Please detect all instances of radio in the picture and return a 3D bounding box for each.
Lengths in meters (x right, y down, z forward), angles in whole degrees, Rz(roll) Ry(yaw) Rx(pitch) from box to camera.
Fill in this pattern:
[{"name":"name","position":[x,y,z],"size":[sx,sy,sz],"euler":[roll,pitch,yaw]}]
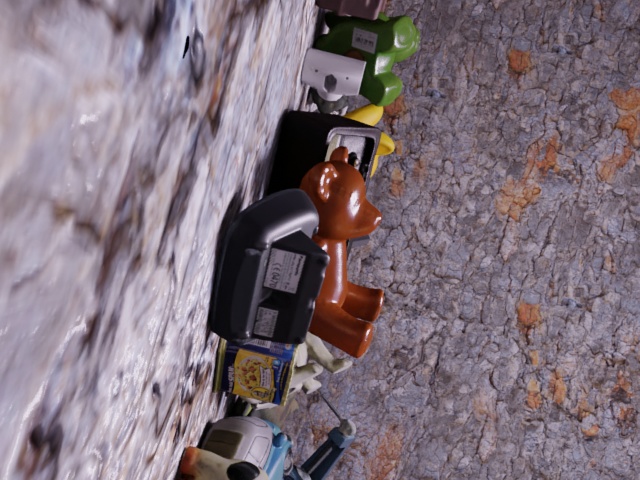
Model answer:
[{"name":"radio","position":[-0.004,-0.046,0.691],"size":[0.131,0.073,0.229],"euler":[-17,129,-51]}]

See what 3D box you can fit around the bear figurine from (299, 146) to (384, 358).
[{"name":"bear figurine","position":[0.026,0.008,0.592],"size":[0.120,0.132,0.195],"euler":[-53,163,-66]}]

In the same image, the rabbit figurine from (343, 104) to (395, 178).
[{"name":"rabbit figurine","position":[0.028,-0.133,0.795],"size":[0.173,0.162,0.122],"euler":[26,49,-63]}]

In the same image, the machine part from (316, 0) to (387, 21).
[{"name":"machine part","position":[0.062,-0.383,0.651],"size":[0.201,0.087,0.201],"euler":[-76,-178,-58]}]

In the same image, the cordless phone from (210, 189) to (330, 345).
[{"name":"cordless phone","position":[-0.049,-0.003,0.524],"size":[0.184,0.089,0.146],"euler":[-95,-163,-54]}]

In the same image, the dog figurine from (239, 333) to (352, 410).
[{"name":"dog figurine","position":[-0.069,0.120,0.743],"size":[0.121,0.191,0.172],"euler":[-39,157,25]}]

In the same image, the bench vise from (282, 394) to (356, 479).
[{"name":"bench vise","position":[-0.022,0.370,0.835],"size":[0.240,0.129,0.223],"euler":[-50,150,3]}]

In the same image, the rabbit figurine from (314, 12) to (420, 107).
[{"name":"rabbit figurine","position":[0.077,-0.279,0.796],"size":[0.170,0.159,0.121],"euler":[-40,139,-47]}]

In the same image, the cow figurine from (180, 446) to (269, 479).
[{"name":"cow figurine","position":[-0.091,0.298,0.483],"size":[0.085,0.127,0.195],"euler":[99,2,-49]}]

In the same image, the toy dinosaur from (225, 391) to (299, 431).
[{"name":"toy dinosaur","position":[-0.102,0.297,0.905],"size":[0.470,0.105,0.198],"euler":[87,18,-50]}]

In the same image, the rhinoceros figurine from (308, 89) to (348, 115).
[{"name":"rhinoceros figurine","position":[0.024,-0.274,0.920],"size":[0.190,0.073,0.112],"euler":[-79,-167,-57]}]

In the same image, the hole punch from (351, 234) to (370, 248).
[{"name":"hole punch","position":[-0.002,-0.003,0.857],"size":[0.142,0.116,0.092],"euler":[-10,141,-48]}]

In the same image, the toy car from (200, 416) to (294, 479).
[{"name":"toy car","position":[-0.103,0.265,0.634],"size":[0.162,0.109,0.102],"euler":[-57,142,-53]}]
